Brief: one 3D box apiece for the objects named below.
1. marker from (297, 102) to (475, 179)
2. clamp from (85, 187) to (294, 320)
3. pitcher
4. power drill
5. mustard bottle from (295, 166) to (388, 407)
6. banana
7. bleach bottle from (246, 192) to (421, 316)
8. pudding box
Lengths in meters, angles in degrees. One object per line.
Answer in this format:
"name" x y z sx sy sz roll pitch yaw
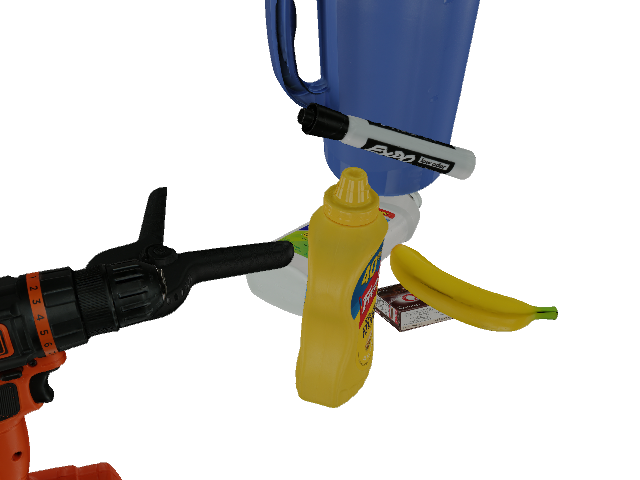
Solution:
"marker" 0.040 -0.059 0.638 0.120 0.020 0.020 14 -7 -29
"clamp" -0.149 0.018 0.957 0.165 0.036 0.209 27 39 31
"pitcher" 0.048 -0.151 0.850 0.149 0.243 0.144 16 48 13
"power drill" -0.177 0.107 0.690 0.184 0.188 0.057 -12 26 -9
"mustard bottle" 0.017 0.029 0.816 0.058 0.192 0.096 15 37 14
"banana" 0.126 0.048 1.024 0.198 0.037 0.069 26 18 39
"bleach bottle" 0.031 -0.002 1.258 0.103 0.068 0.250 23 39 32
"pudding box" 0.145 0.092 1.571 0.113 0.039 0.090 -14 22 -20
